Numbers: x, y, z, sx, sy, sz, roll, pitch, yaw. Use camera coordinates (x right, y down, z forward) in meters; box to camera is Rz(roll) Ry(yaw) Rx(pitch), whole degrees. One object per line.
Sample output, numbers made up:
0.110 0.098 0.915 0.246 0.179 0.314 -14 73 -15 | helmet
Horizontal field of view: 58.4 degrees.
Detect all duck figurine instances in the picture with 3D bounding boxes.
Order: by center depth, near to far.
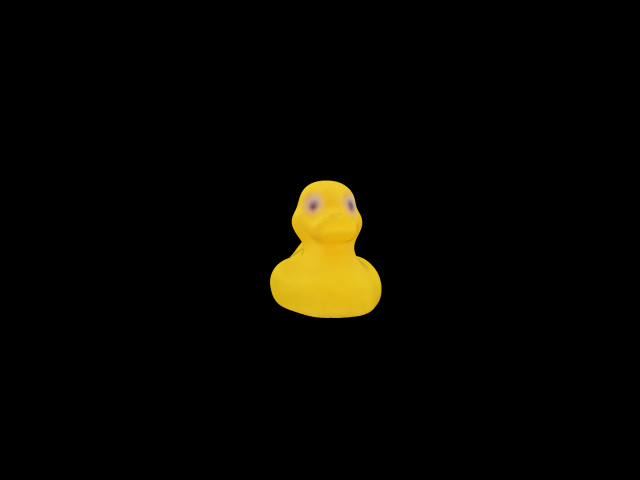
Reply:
0.004 0.001 0.400 0.077 0.086 0.104 -1 7 -11 | duck figurine
